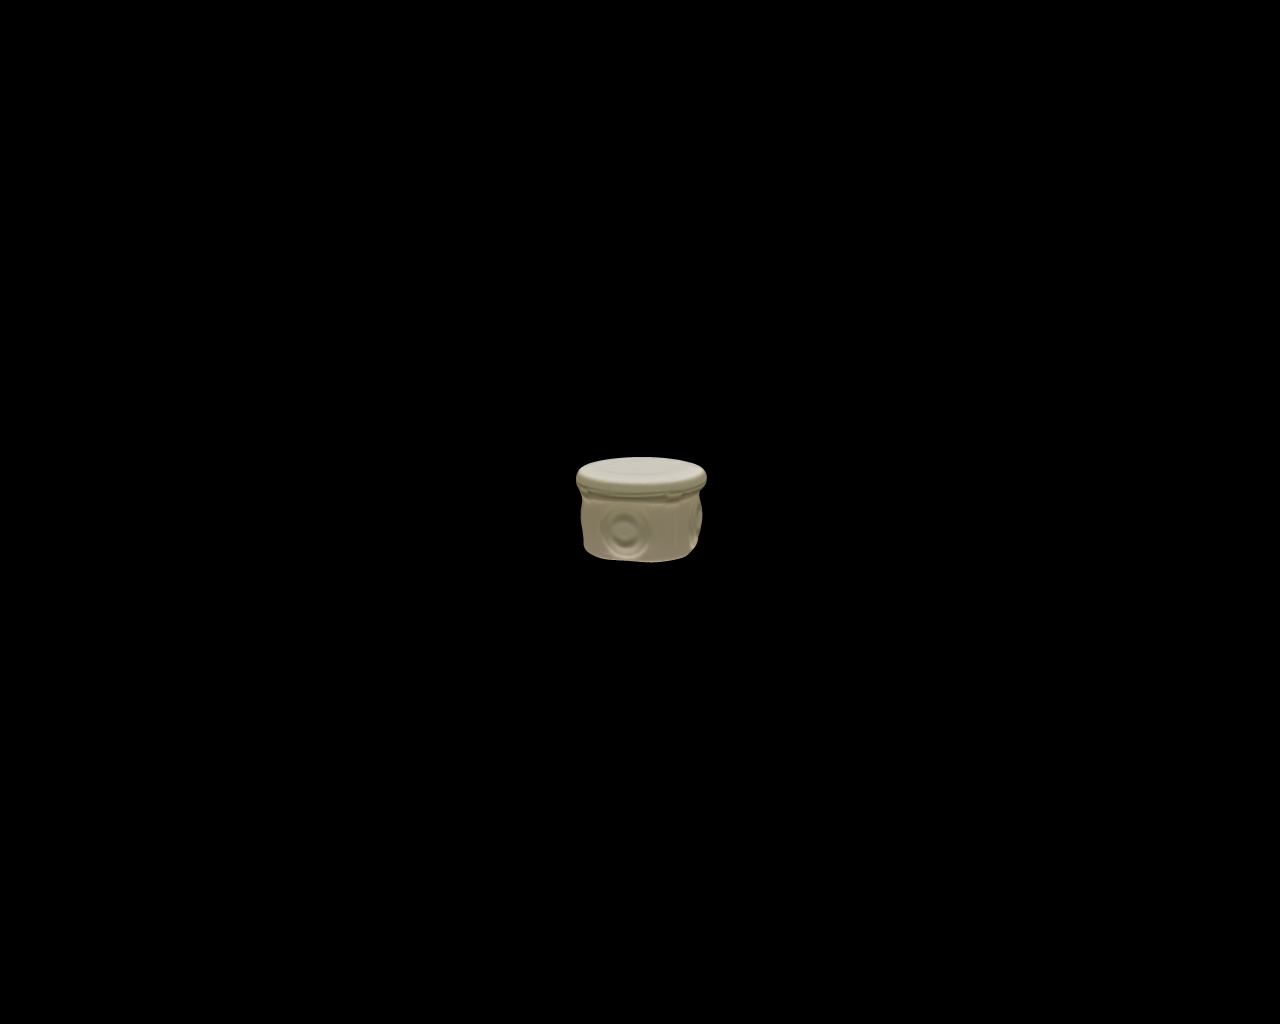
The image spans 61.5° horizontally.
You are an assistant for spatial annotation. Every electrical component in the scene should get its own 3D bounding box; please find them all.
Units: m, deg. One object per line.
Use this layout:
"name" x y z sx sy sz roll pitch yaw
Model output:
"electrical component" 0.001 -0.003 0.650 0.080 0.051 0.080 0 14 0
